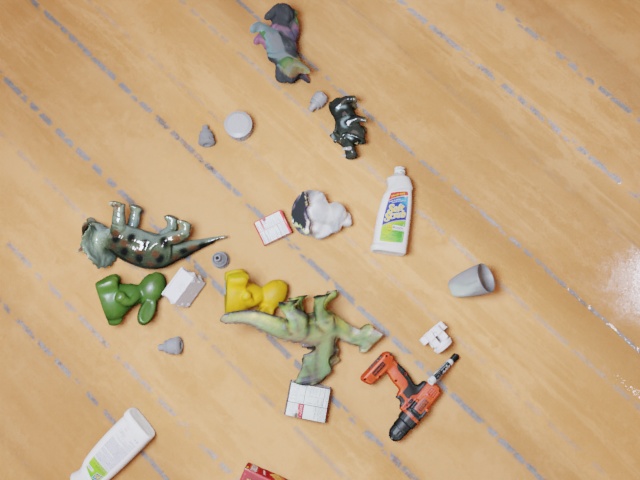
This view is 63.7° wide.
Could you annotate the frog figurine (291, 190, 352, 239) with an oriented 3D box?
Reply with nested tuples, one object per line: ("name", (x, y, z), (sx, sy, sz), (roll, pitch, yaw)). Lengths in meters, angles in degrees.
("frog figurine", (0.004, -0.073, 1.443), (0.160, 0.139, 0.121), (-2, -22, -37))

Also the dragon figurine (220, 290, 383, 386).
("dragon figurine", (-0.037, 0.262, 1.335), (0.411, 0.243, 0.122), (-10, 1, -13))
